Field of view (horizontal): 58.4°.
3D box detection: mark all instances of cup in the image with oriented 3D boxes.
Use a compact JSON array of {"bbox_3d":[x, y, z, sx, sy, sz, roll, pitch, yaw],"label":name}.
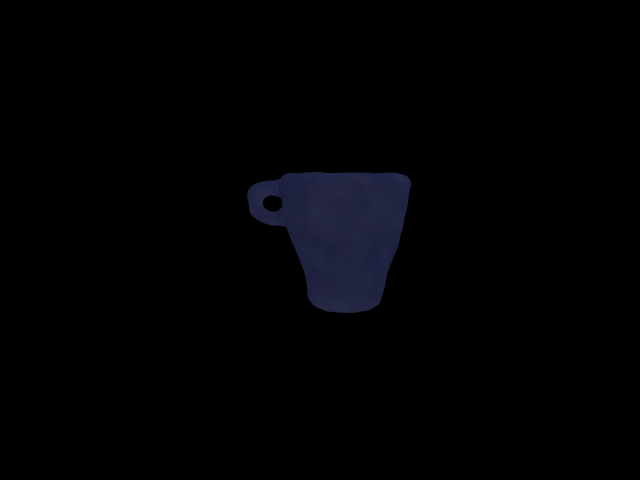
[{"bbox_3d":[0.004,0.001,0.400,0.117,0.095,0.092,1,4,16],"label":"cup"}]
